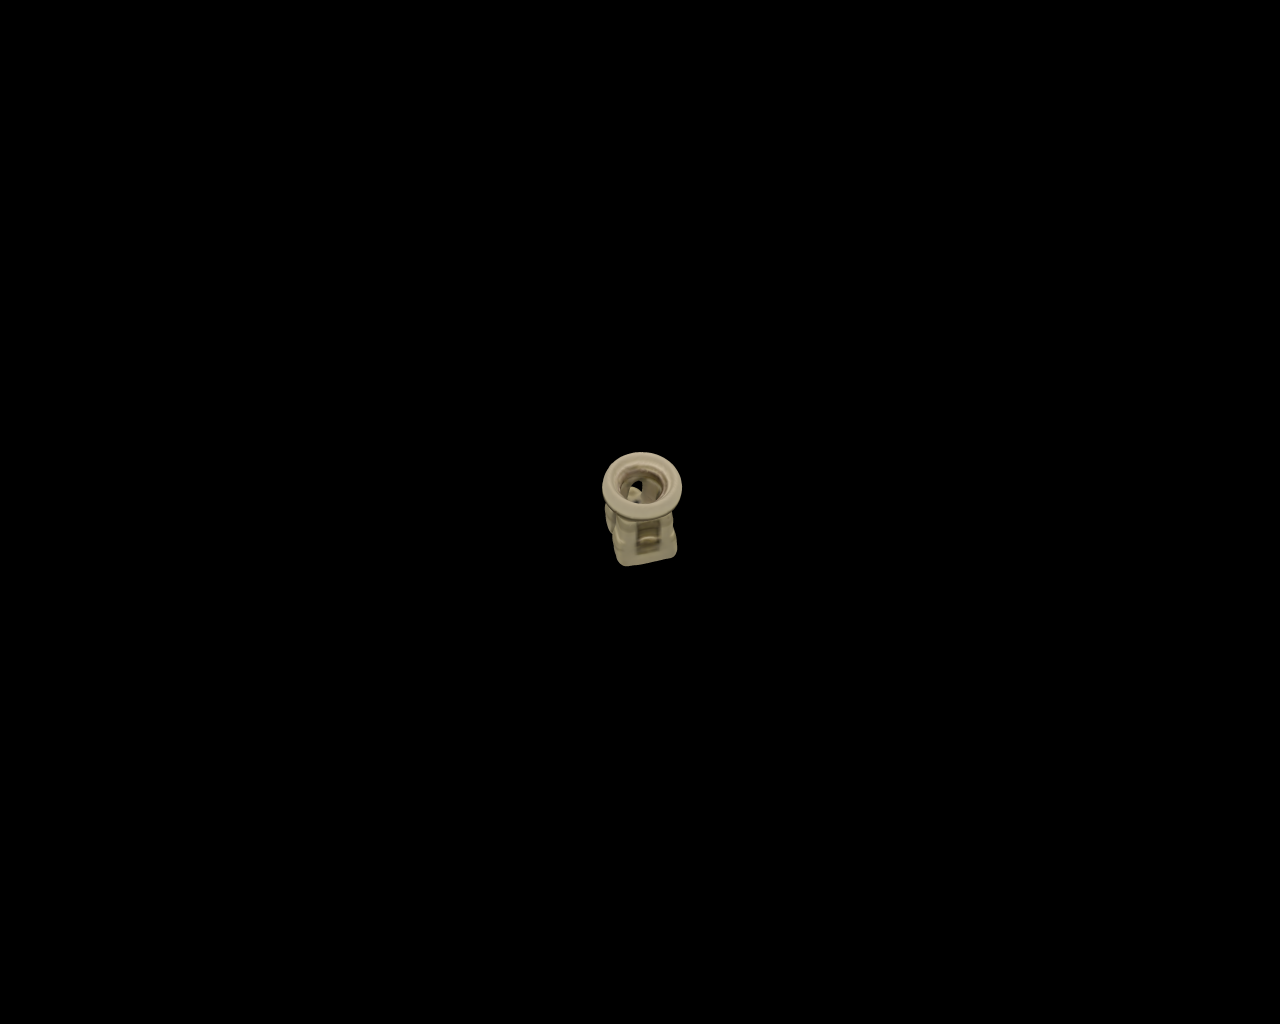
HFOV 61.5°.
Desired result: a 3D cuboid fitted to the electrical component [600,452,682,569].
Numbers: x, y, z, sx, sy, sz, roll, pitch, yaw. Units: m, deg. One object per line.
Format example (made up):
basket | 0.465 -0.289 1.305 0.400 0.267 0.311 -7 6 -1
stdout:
electrical component | 0.001 -0.003 0.650 0.048 0.066 0.055 -11 -39 -9
